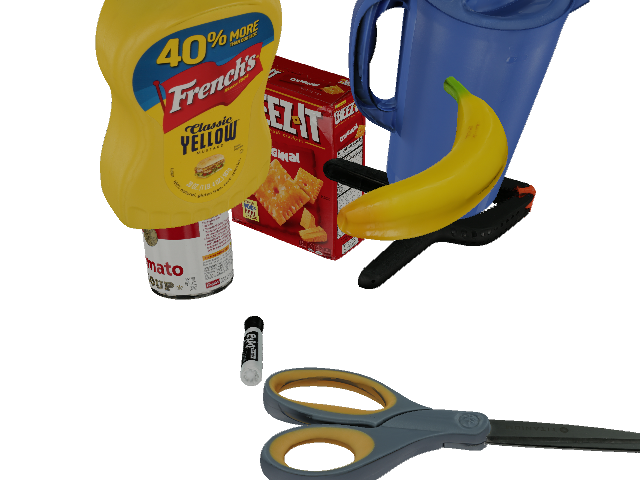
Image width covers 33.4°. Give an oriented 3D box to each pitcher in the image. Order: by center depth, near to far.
[{"bbox_3d":[0.114,-0.132,0.916,0.149,0.243,0.144,32,54,19],"label":"pitcher"}]

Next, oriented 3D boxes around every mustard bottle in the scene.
[{"bbox_3d":[-0.067,-0.093,0.548,0.096,0.192,0.058,-19,53,-24],"label":"mustard bottle"}]

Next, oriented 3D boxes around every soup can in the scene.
[{"bbox_3d":[-0.104,-0.014,0.818,0.068,0.102,0.068,-3,23,1],"label":"soup can"}]

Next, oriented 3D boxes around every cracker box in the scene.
[{"bbox_3d":[-0.032,-0.099,1.260,0.164,0.214,0.072,22,41,30],"label":"cracker box"}]

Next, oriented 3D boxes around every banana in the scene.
[{"bbox_3d":[0.079,-0.045,0.695,0.070,0.037,0.197,20,39,16],"label":"banana"}]

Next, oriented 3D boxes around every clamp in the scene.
[{"bbox_3d":[0.114,-0.022,1.059,0.210,0.164,0.036,-2,-40,-6],"label":"clamp"}]

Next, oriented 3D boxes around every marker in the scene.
[{"bbox_3d":[-0.062,0.098,0.973,0.020,0.020,0.121,0,18,-2],"label":"marker"}]

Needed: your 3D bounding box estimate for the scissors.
[{"bbox_3d":[0.059,0.101,0.512,0.202,0.016,0.096,11,31,20],"label":"scissors"}]
